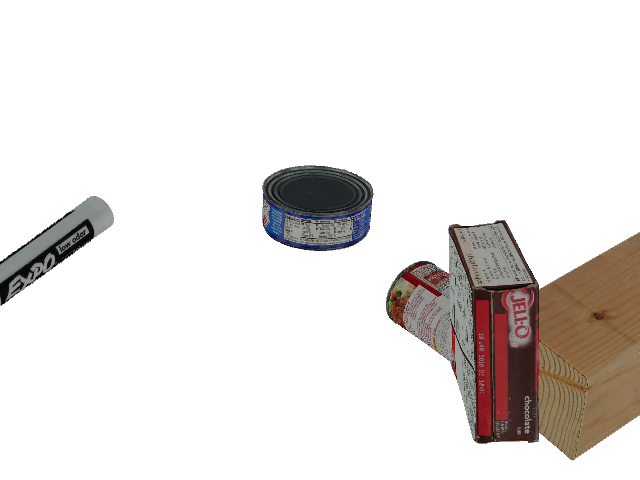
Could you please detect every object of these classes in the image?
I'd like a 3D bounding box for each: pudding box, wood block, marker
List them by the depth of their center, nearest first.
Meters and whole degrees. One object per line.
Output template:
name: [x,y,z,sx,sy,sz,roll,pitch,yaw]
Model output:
marker: [-0.150,0.015,0.528,0.020,0.020,0.120,0,31,42]
pudding box: [0.095,0.047,0.594,0.039,0.090,0.113,-3,18,0]
wood block: [0.240,0.065,0.819,0.205,0.090,0.091,-25,44,-25]

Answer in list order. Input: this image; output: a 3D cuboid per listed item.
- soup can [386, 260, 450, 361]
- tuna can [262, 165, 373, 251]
soup can: [0.118,0.070,0.982,0.068,0.068,0.102,0,23,-39]
tuna can: [-0.003,-0.026,0.827,0.086,0.034,0.086,2,28,-1]
